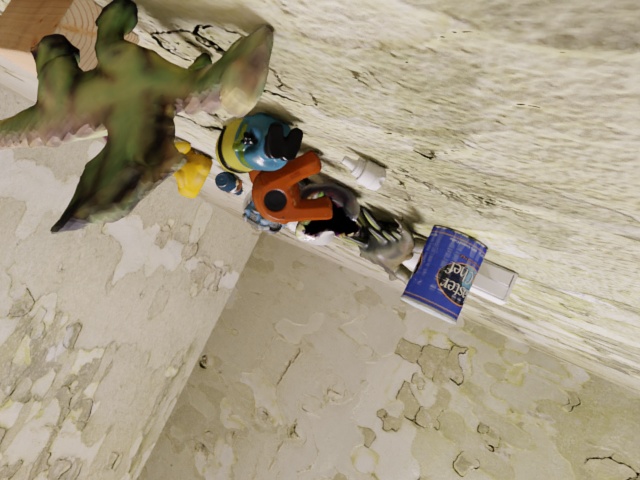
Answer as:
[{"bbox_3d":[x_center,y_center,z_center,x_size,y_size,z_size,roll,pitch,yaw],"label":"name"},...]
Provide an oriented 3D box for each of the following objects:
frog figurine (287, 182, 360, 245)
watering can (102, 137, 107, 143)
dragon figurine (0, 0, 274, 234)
[{"bbox_3d":[0.003,-0.049,0.983,0.160,0.137,0.122,-148,35,-83],"label":"frog figurine"},{"bbox_3d":[-0.562,-0.285,1.485,0.348,0.104,0.223,25,174,2],"label":"watering can"},{"bbox_3d":[-0.224,-0.109,0.508,0.120,0.409,0.248,55,-166,-46],"label":"dragon figurine"}]
